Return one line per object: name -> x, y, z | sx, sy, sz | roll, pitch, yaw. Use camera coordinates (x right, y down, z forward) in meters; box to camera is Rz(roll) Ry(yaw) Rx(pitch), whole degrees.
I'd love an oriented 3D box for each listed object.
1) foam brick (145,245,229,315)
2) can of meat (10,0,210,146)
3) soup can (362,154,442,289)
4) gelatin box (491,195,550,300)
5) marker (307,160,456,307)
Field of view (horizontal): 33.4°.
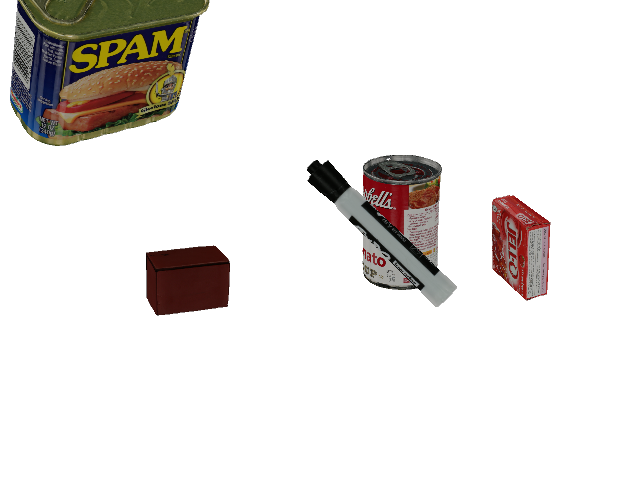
foam brick -> -0.137, 0.040, 1.101 | 0.078, 0.051, 0.053 | -6, 20, -19
can of meat -> -0.120, -0.106, 0.593 | 0.101, 0.057, 0.084 | -19, -31, -33
soup can -> 0.070, -0.016, 0.933 | 0.068, 0.102, 0.068 | -1, 24, 0
gelatin box -> 0.209, 0.007, 1.123 | 0.030, 0.089, 0.073 | -14, 30, -16
marker -> 0.037, -0.006, 0.677 | 0.121, 0.020, 0.020 | 45, -4, 4
